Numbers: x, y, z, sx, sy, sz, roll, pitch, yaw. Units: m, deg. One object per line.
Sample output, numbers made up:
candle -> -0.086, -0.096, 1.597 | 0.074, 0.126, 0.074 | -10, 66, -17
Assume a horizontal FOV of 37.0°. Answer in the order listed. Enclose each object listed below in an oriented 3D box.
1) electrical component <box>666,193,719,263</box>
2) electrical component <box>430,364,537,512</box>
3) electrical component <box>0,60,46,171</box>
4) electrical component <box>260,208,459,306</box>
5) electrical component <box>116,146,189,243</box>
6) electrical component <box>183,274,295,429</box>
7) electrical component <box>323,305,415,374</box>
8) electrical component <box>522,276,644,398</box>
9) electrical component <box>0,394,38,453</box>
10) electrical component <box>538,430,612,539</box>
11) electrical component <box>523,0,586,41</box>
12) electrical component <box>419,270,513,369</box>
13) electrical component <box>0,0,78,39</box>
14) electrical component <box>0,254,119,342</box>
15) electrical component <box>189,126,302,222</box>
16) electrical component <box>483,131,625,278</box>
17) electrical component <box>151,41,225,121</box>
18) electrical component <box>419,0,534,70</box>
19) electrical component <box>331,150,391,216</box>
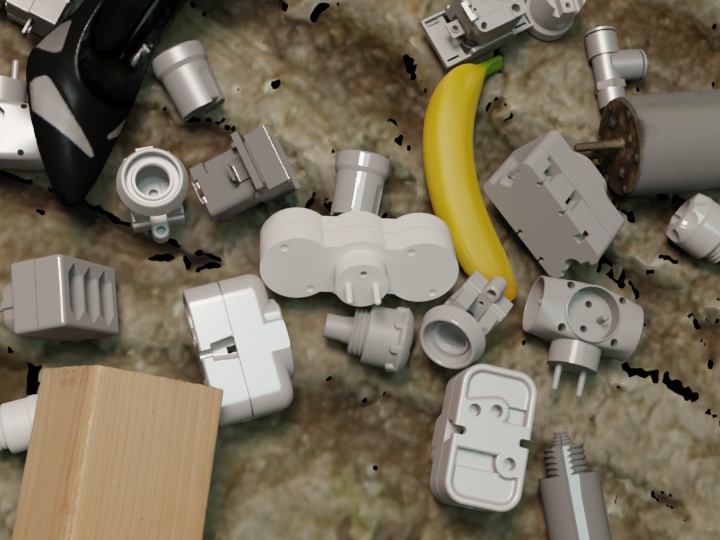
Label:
electrical component -> 0.269, -0.026, 0.819 | 0.062, 0.043, 0.043 | 35, 75, -2
electrical component -> 0.084, 0.118, 0.748 | 0.054, 0.059, 0.095 | 13, 76, -7
electrical component -> -0.251, -0.109, 0.746 | 0.077, 0.043, 0.079 | 2, 78, -9
electrical component -> 0.000, 0.000, 0.744 | 0.138, 0.052, 0.073 | 2, 38, -7
electrical component -> -0.144, -0.057, 0.747 | 0.048, 0.055, 0.066 | -11, 80, -12
electrical component -> -0.081, 0.054, 0.736 | 0.059, 0.053, 0.095 | -14, 81, -12
electrical component -> 0.006, 0.045, 0.759 | 0.062, 0.048, 0.048 | 12, 76, 0
electrical component -> 0.158, 0.052, 0.782 | 0.077, 0.044, 0.079 | 17, 76, -6
electrical component -> -0.232, 0.105, 0.709 | 0.061, 0.035, 0.035 | -14, 81, -10
electrical component -> 0.149, 0.154, 0.760 | 0.043, 0.043, 0.081 | -7, 79, -11
electrical component -> 0.151, -0.205, 0.835 | 0.040, 0.046, 0.040 | 2, 78, -9
electrical component -> 0.072, 0.038, 0.759 | 0.048, 0.066, 0.055 | 43, 42, 1
electrical component -> -0.234, -0.200, 0.768 | 0.055, 0.048, 0.066 | 26, 75, -11
electrical component -> -0.212, 0.023, 0.718 | 0.077, 0.066, 0.047 | -10, 79, 18
electrical component -> -0.081, -0.064, 0.751 | 0.064, 0.081, 0.042 | -28, 83, 4
electrical component -> 0.144, -0.050, 0.785 | 0.089, 0.050, 0.055 | 51, 52, -10
electrical component -> -0.123, -0.136, 0.777 | 0.040, 0.040, 0.046 | -27, 90, -14
electrical component -> 0.092, -0.191, 0.813 | 0.081, 0.064, 0.042 | -29, 84, -14
electrical component -> -0.001, -0.060, 0.782 | 0.040, 0.040, 0.046 | 11, 82, -7
